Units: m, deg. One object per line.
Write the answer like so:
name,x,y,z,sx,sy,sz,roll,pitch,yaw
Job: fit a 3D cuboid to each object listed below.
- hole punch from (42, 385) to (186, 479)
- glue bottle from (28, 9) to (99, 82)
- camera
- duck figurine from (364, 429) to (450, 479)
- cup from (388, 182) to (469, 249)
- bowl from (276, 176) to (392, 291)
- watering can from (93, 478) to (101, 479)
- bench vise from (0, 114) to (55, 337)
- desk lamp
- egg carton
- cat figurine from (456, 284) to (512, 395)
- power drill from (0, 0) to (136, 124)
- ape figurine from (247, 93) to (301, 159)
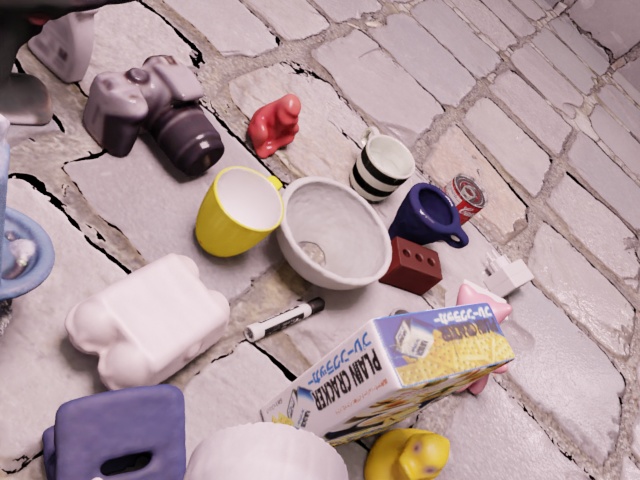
hole punch,-0.161,0.179,0.467,0.109,0.091,0.101,0,57,-37
glue bottle,-0.290,-0.271,0.668,0.078,0.173,0.037,44,42,1
camera,-0.187,-0.149,0.702,0.137,0.100,0.143,51,43,9
duck figurine,0.109,0.238,0.628,0.105,0.086,0.077,-16,68,-43
cup,0.157,-0.016,0.862,0.118,0.094,0.092,43,42,0
bowl,0.007,0.003,0.748,0.168,0.074,0.167,20,47,-23
watering can,-0.214,0.191,0.341,0.101,0.193,0.173,49,42,6
bench vise,-0.249,0.027,0.426,0.122,0.219,0.207,-10,64,-41
desk lamp,-0.074,0.252,0.385,0.118,0.213,0.203,30,44,-14
egg carton,-0.162,0.080,0.561,0.107,0.069,0.151,48,42,5
cat figurine,0.212,0.128,0.771,0.067,0.117,0.127,7,53,-33
power drill,-0.306,-0.216,0.586,0.230,0.208,0.075,-7,61,-40
ape figurine,-0.059,-0.172,0.824,0.078,0.092,0.076,6,54,-33
